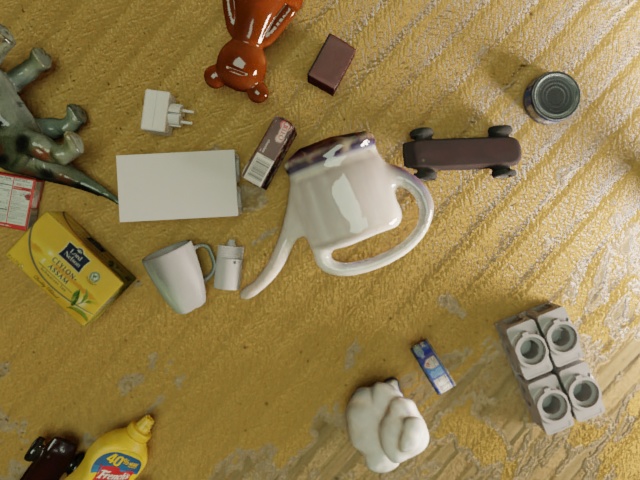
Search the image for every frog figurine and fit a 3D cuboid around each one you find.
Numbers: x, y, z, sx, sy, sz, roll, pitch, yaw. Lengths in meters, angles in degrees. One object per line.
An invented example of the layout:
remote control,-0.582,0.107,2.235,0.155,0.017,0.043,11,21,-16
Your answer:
frog figurine,0.101,0.296,0.800,0.123,0.159,0.137,12,92,1

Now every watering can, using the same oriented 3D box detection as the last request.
watering can,0.003,-0.042,0.829,0.347,0.104,0.224,-19,90,6
